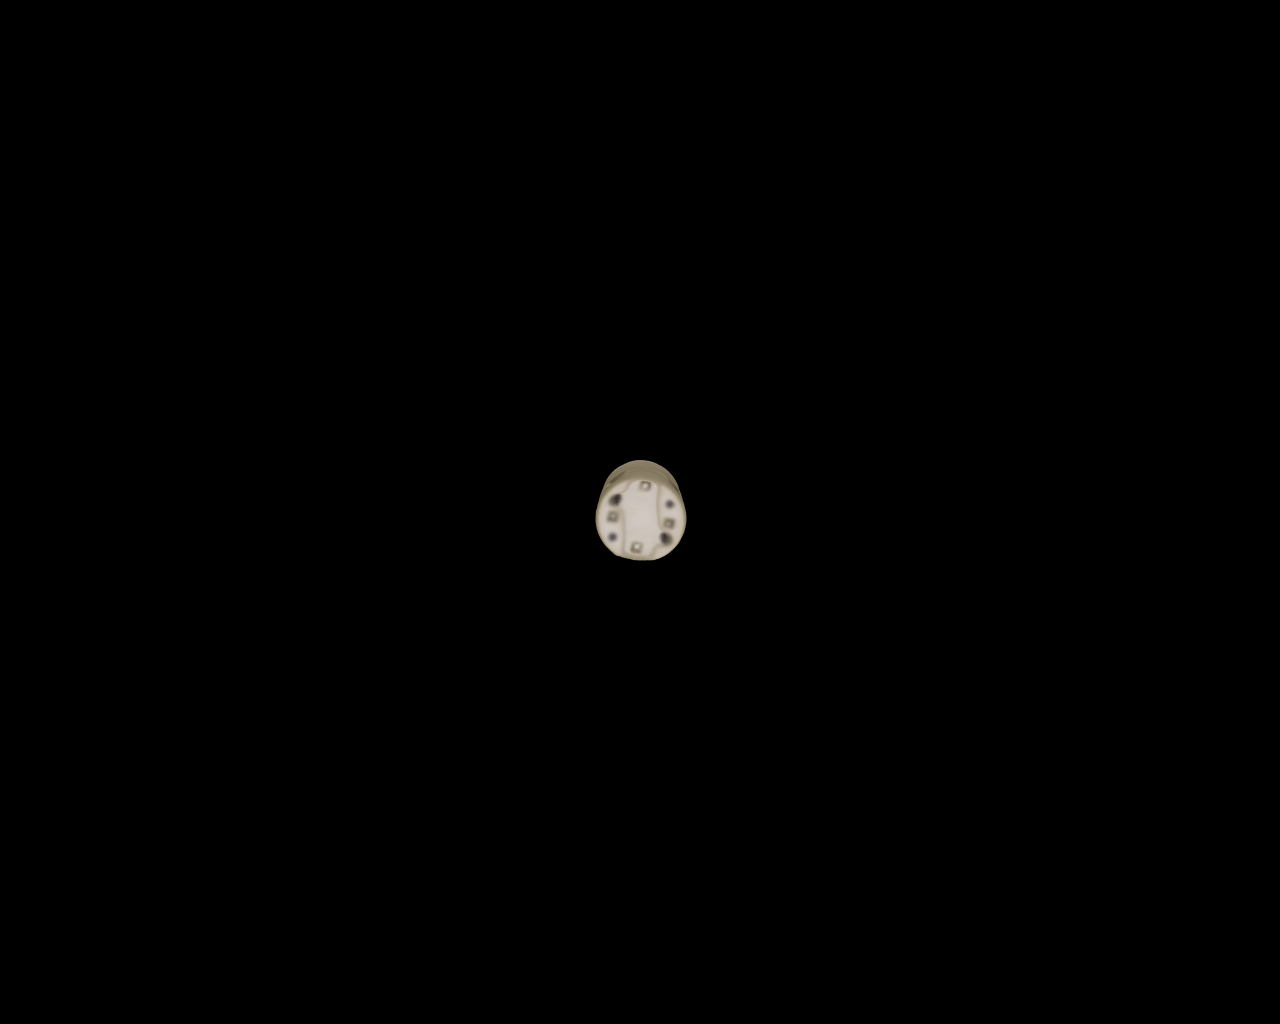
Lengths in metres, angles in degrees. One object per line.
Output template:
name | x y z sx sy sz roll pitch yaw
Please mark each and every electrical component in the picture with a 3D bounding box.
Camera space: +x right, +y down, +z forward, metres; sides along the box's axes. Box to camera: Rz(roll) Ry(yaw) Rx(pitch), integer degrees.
electrical component | 0.001 -0.003 0.650 0.055 0.055 0.047 0 20 0
